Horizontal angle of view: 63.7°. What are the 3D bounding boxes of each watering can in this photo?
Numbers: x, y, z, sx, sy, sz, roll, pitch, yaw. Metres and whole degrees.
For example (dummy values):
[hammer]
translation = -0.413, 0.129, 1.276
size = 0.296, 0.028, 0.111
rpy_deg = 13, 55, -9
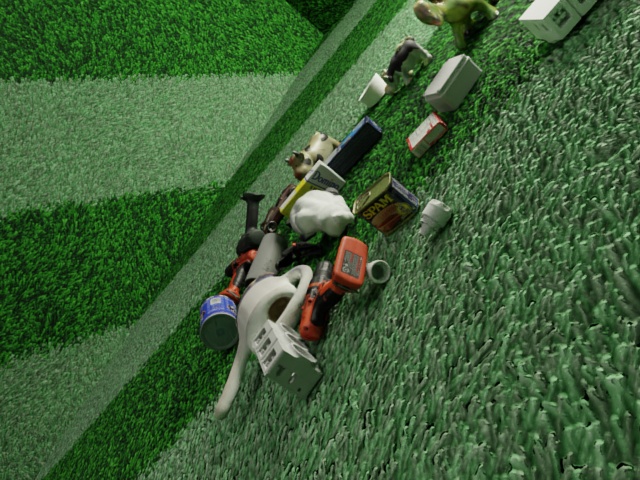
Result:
[watering can]
translation = -0.134, 0.194, 1.109
size = 0.350, 0.103, 0.225
rpy_deg = -55, 18, -7

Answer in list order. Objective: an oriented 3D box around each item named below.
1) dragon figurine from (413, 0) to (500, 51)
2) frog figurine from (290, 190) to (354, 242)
[dragon figurine]
translation = 0.323, -0.632, 1.288
size = 0.120, 0.241, 0.420
rpy_deg = -39, 25, 49
[frog figurine]
translation = 0.004, -0.061, 1.211
size = 0.138, 0.122, 0.159
rpy_deg = -19, 2, -18
